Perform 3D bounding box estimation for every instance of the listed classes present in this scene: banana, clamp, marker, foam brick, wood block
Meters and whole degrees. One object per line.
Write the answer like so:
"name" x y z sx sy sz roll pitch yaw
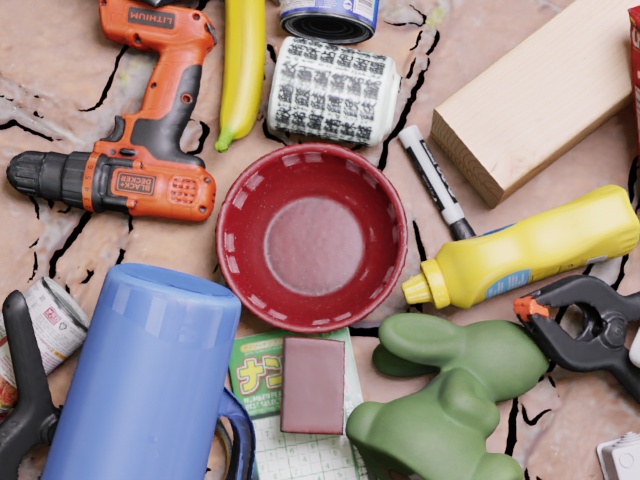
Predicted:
"banana" -0.067 -0.174 0.927 0.037 0.069 0.198 3 95 1
"clamp" 0.236 0.084 0.872 0.171 0.039 0.120 6 79 -18
"clamp" -0.225 0.144 0.875 0.036 0.164 0.210 31 91 52
"marker" 0.104 -0.044 0.930 0.020 0.020 0.121 -27 81 -2
"foam brick" -0.005 0.120 0.879 0.051 0.053 0.078 1 82 1
"wood block" 0.203 -0.129 0.902 0.206 0.090 0.091 -38 81 -2

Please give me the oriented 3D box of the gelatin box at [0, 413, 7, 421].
"gelatin box" -0.327 0.138 0.920 0.073 0.030 0.089 -37 81 -3

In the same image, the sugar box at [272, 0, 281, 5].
"sugar box" -0.078 -0.303 0.967 0.176 0.048 0.093 37 85 9

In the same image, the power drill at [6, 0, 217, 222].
"power drill" -0.172 -0.114 0.938 0.184 0.057 0.187 9 85 1

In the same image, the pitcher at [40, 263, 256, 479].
"pitcher" -0.133 0.148 0.836 0.145 0.149 0.243 17 94 20

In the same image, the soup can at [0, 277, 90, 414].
"soup can" -0.250 0.088 0.904 0.102 0.068 0.068 -41 81 -4

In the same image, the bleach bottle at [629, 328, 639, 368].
"bleach bottle" 0.375 0.121 0.849 0.250 0.068 0.102 34 74 -7

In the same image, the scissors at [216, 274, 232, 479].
"scissors" -0.115 0.124 0.911 0.096 0.016 0.202 -4 85 6

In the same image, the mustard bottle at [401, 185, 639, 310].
"mustard bottle" 0.160 0.014 0.879 0.191 0.096 0.058 -20 80 0

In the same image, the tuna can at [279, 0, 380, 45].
"tuna can" 0.008 -0.198 0.925 0.086 0.086 0.034 6 84 4

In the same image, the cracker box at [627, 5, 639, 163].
"cracker box" 0.337 -0.097 0.843 0.164 0.072 0.213 -15 121 1

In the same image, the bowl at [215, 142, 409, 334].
"bowl" -0.006 0.001 0.910 0.162 0.055 0.162 -1 81 3
